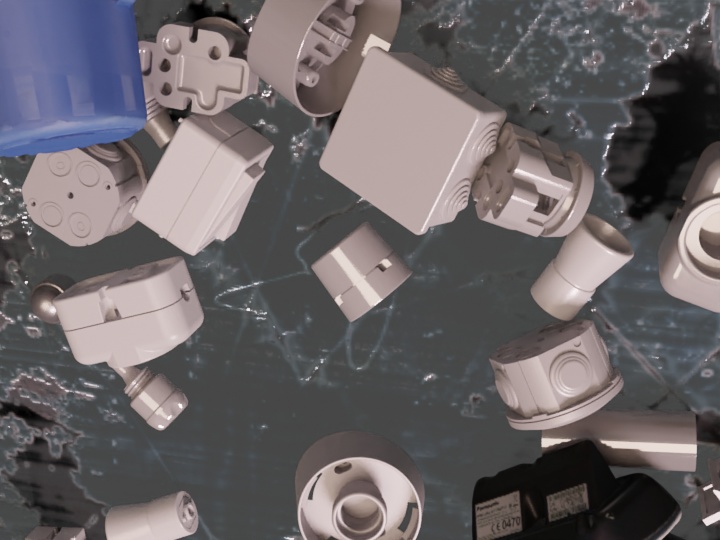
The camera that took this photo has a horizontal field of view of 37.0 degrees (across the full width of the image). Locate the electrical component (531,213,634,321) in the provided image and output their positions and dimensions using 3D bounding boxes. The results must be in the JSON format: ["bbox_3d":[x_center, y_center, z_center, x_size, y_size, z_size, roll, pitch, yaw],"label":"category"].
[{"bbox_3d":[0.142,0.001,0.706,0.044,0.044,0.065,34,118,1],"label":"electrical component"}]

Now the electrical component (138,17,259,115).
[{"bbox_3d":[-0.101,-0.136,0.711,0.078,0.057,0.058,12,111,10],"label":"electrical component"}]

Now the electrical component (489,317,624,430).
[{"bbox_3d":[0.129,0.069,0.711,0.080,0.080,0.051,-21,97,20],"label":"electrical component"}]

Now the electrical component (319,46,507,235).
[{"bbox_3d":[0.034,-0.084,0.686,0.100,0.048,0.099,36,116,23],"label":"electrical component"}]

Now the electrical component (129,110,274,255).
[{"bbox_3d":[-0.108,-0.055,0.737,0.061,0.061,0.096,34,113,1],"label":"electrical component"}]

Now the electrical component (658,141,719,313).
[{"bbox_3d":[0.225,-0.026,0.665,0.054,0.059,0.095,21,112,6],"label":"electrical component"}]

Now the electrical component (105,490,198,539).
[{"bbox_3d":[-0.162,0.199,0.849,0.065,0.044,0.044,-21,102,15],"label":"electrical component"}]

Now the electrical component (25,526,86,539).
[{"bbox_3d":[-0.255,0.240,0.877,0.066,0.055,0.048,-1,108,15],"label":"electrical component"}]

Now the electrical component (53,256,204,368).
[{"bbox_3d":[-0.167,0.033,0.786,0.095,0.053,0.059,-13,105,18],"label":"electrical component"}]

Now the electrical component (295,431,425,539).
[{"bbox_3d":[-0.001,0.171,0.799,0.099,0.064,0.099,0,103,1],"label":"electrical component"}]

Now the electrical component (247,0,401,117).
[{"bbox_3d":[-0.023,-0.149,0.668,0.064,0.099,0.099,33,113,9],"label":"electrical component"}]

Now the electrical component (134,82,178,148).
[{"bbox_3d":[-0.148,-0.114,0.738,0.043,0.043,0.062,-31,100,21],"label":"electrical component"}]

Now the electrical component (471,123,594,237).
[{"bbox_3d":[0.110,-0.054,0.679,0.057,0.078,0.058,18,125,-18],"label":"electrical component"}]

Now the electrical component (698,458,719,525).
[{"bbox_3d":[0.273,0.150,0.723,0.081,0.042,0.063,-34,99,22],"label":"electrical component"}]

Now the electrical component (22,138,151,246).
[{"bbox_3d":[-0.194,-0.059,0.763,0.080,0.051,0.080,4,109,13],"label":"electrical component"}]

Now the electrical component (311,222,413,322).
[{"bbox_3d":[0.000,0.000,0.734,0.055,0.055,0.047,-38,92,22],"label":"electrical component"}]

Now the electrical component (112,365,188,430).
[{"bbox_3d":[-0.162,0.090,0.815,0.061,0.035,0.035,44,113,0],"label":"electrical component"}]
